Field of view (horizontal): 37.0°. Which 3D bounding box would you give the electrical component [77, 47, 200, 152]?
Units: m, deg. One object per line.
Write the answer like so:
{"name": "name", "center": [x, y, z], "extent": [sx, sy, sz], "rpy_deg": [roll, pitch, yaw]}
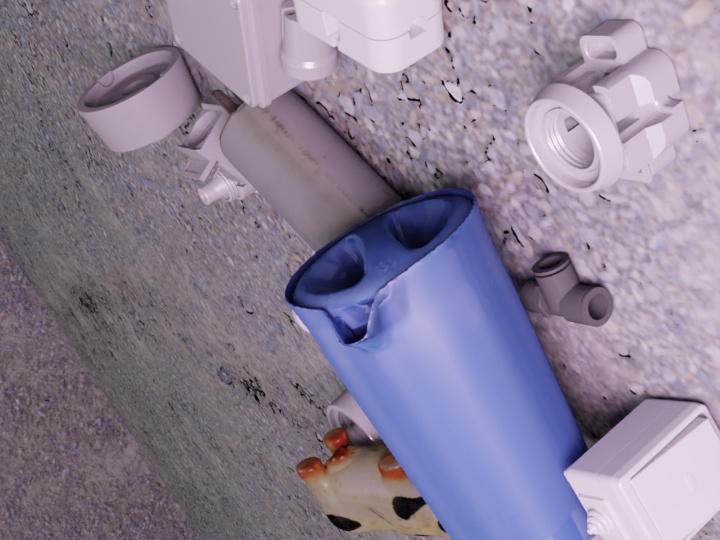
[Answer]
{"name": "electrical component", "center": [-0.200, -0.153, 1.000], "extent": [0.108, 0.108, 0.060], "rpy_deg": [23, 148, 52]}

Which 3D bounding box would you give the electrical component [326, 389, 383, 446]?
{"name": "electrical component", "center": [0.011, 0.165, 1.077], "extent": [0.108, 0.060, 0.108], "rpy_deg": [43, 155, 26]}

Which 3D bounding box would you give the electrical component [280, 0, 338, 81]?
{"name": "electrical component", "center": [-0.036, -0.160, 0.742], "extent": [0.040, 0.040, 0.046], "rpy_deg": [40, 148, 32]}

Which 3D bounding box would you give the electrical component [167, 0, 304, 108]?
{"name": "electrical component", "center": [-0.091, -0.192, 0.784], "extent": [0.109, 0.056, 0.108], "rpy_deg": [42, 155, 28]}

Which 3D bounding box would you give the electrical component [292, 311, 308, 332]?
{"name": "electrical component", "center": [-0.031, 0.038, 1.005], "extent": [0.055, 0.048, 0.066], "rpy_deg": [10, 132, 50]}

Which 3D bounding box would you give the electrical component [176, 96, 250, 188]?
{"name": "electrical component", "center": [-0.116, -0.108, 0.934], "extent": [0.064, 0.081, 0.042], "rpy_deg": [34, 172, -32]}

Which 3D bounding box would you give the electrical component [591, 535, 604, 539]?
{"name": "electrical component", "center": [0.175, 0.199, 0.800], "extent": [0.078, 0.057, 0.058], "rpy_deg": [40, 153, 33]}

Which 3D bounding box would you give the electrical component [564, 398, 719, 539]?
{"name": "electrical component", "center": [0.176, 0.129, 0.647], "extent": [0.061, 0.096, 0.061], "rpy_deg": [59, 157, -11]}

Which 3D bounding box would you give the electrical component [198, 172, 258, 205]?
{"name": "electrical component", "center": [-0.119, -0.083, 0.988], "extent": [0.048, 0.062, 0.048], "rpy_deg": [43, 155, 26]}

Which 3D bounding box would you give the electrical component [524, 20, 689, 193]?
{"name": "electrical component", "center": [0.119, -0.074, 0.528], "extent": [0.058, 0.057, 0.078], "rpy_deg": [20, 139, 55]}

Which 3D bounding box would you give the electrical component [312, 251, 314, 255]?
{"name": "electrical component", "center": [0.000, 0.000, 0.872], "extent": [0.057, 0.058, 0.078], "rpy_deg": [46, 157, 28]}

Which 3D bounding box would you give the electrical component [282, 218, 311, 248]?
{"name": "electrical component", "center": [-0.041, -0.056, 0.896], "extent": [0.081, 0.042, 0.063], "rpy_deg": [44, 159, 26]}

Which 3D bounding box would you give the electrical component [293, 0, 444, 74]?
{"name": "electrical component", "center": [0.002, -0.167, 0.636], "extent": [0.095, 0.054, 0.059], "rpy_deg": [38, 152, 36]}
